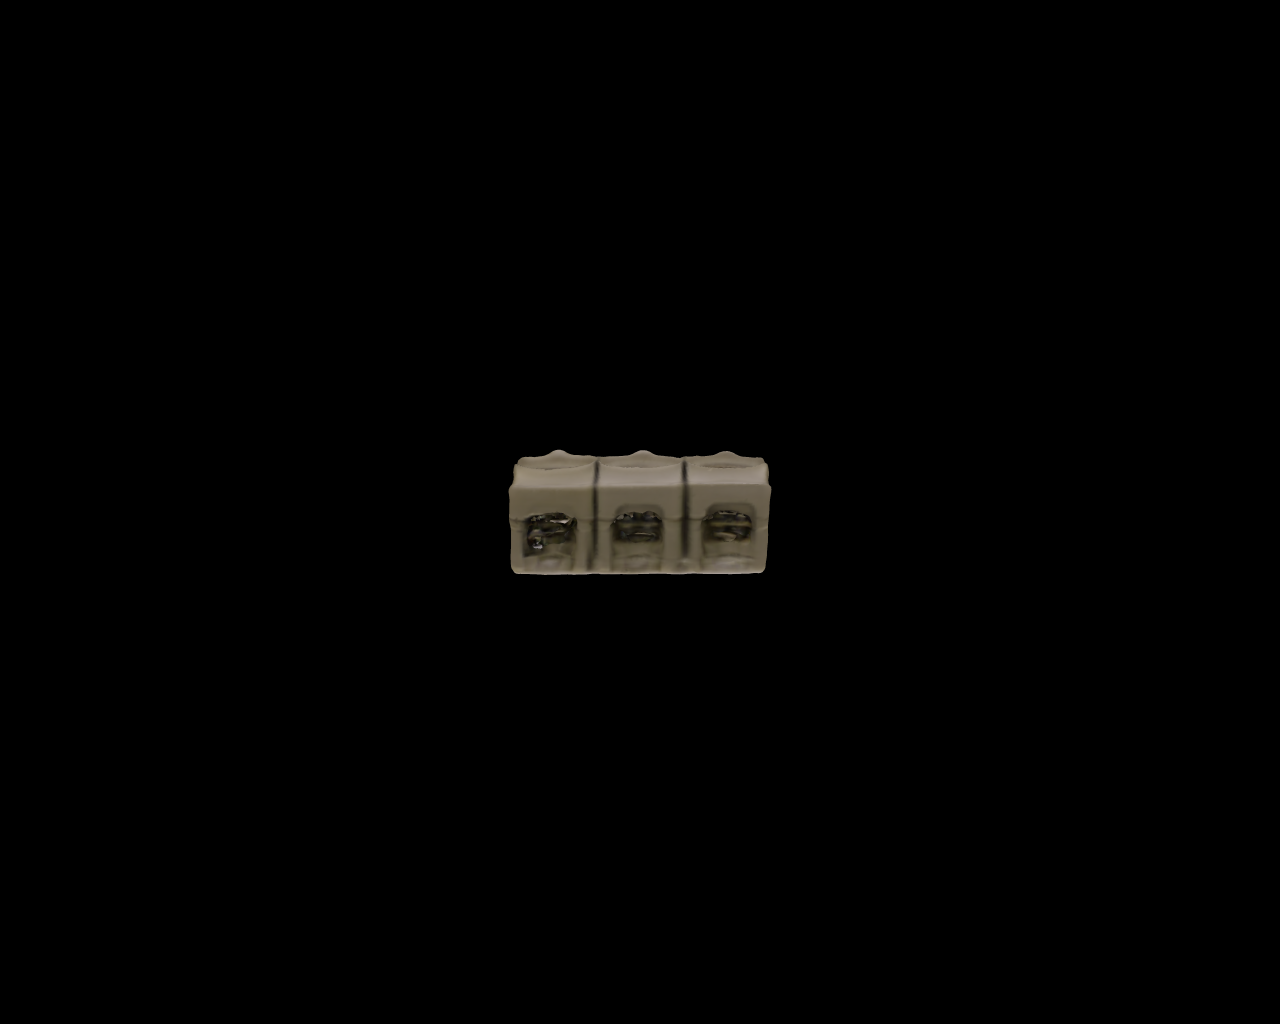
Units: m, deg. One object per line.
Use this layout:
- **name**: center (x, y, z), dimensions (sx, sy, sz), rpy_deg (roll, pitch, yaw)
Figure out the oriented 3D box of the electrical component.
- **electrical component**: center (0.001, -0.003, 0.650), dimensions (0.150, 0.061, 0.089), rpy_deg (0, 12, 2)
